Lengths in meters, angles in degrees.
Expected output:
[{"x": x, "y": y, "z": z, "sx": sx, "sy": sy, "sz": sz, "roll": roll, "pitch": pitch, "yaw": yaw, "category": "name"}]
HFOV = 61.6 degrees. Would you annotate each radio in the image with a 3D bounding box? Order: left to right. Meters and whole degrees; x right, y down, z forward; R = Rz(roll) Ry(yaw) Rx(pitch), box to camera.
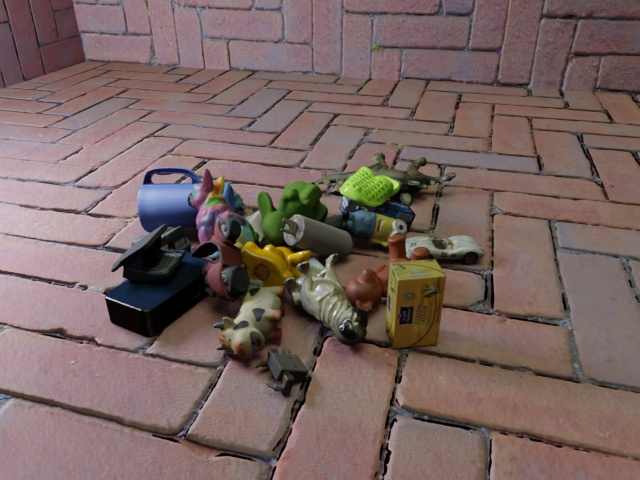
[{"x": -0.346, "y": 0.112, "z": 1.199, "sx": 0.131, "sy": 0.073, "sz": 0.229, "roll": 17, "pitch": 36, "yaw": 26, "category": "radio"}]

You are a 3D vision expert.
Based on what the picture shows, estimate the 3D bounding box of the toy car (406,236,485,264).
[{"x": 0.314, "y": 0.023, "z": 1.358, "sx": 0.202, "sy": 0.056, "sz": 0.074, "roll": -2, "pitch": 30, "yaw": -2, "category": "toy car"}]

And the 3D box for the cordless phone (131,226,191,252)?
[{"x": -0.439, "y": 0.020, "z": 1.372, "sx": 0.184, "sy": 0.088, "sz": 0.146, "roll": 4, "pitch": 29, "yaw": 31, "category": "cordless phone"}]

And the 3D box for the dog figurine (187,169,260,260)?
[{"x": -0.241, "y": -0.066, "z": 1.329, "sx": 0.192, "sy": 0.219, "sz": 0.108, "roll": -7, "pitch": -11, "yaw": 23, "category": "dog figurine"}]

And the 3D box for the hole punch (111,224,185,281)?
[{"x": -0.374, "y": 0.040, "z": 1.185, "sx": 0.116, "sy": 0.092, "sz": 0.142, "roll": -24, "pitch": 24, "yaw": 23, "category": "hole punch"}]

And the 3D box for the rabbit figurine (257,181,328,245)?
[{"x": -0.089, "y": -0.071, "z": 1.350, "sx": 0.159, "sy": 0.121, "sz": 0.170, "roll": 30, "pitch": 65, "yaw": 25, "category": "rabbit figurine"}]

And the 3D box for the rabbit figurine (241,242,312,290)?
[{"x": -0.098, "y": 0.054, "z": 1.259, "sx": 0.162, "sy": 0.121, "sz": 0.173, "roll": -1, "pitch": 10, "yaw": 12, "category": "rabbit figurine"}]

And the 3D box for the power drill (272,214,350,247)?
[{"x": -0.045, "y": -0.055, "z": 1.477, "sx": 0.232, "sy": 0.085, "sz": 0.207, "roll": -9, "pitch": 27, "yaw": -18, "category": "power drill"}]

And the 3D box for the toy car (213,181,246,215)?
[{"x": -0.301, "y": -0.118, "z": 1.567, "sx": 0.162, "sy": 0.102, "sz": 0.109, "roll": -10, "pitch": 32, "yaw": -13, "category": "toy car"}]

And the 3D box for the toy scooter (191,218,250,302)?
[{"x": -0.225, "y": 0.049, "z": 1.171, "sx": 0.135, "sy": 0.184, "sz": 0.075, "roll": -15, "pitch": -14, "yaw": 30, "category": "toy scooter"}]

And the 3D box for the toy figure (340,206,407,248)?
[{"x": 0.142, "y": -0.037, "z": 1.406, "sx": 0.180, "sy": 0.082, "sz": 0.089, "roll": 13, "pitch": 22, "yaw": -6, "category": "toy figure"}]

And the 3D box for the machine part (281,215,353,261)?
[{"x": -0.003, "y": -0.004, "z": 1.315, "sx": 0.243, "sy": 0.079, "sz": 0.079, "roll": 19, "pitch": 12, "yaw": -43, "category": "machine part"}]

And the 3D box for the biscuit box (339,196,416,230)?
[{"x": 0.158, "y": -0.078, "z": 1.471, "sx": 0.202, "sy": 0.059, "sz": 0.063, "roll": 12, "pitch": 26, "yaw": -20, "category": "biscuit box"}]

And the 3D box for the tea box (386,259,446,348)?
[{"x": 0.187, "y": 0.127, "z": 1.067, "sx": 0.098, "sy": 0.169, "sz": 0.068, "roll": -6, "pitch": 30, "yaw": -6, "category": "tea box"}]

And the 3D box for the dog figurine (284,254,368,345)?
[{"x": 0.014, "y": 0.150, "z": 1.129, "sx": 0.121, "sy": 0.172, "sz": 0.190, "roll": -18, "pitch": 68, "yaw": -19, "category": "dog figurine"}]

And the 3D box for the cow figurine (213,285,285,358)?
[{"x": -0.139, "y": 0.165, "z": 1.092, "sx": 0.127, "sy": 0.085, "sz": 0.195, "roll": -1, "pitch": 27, "yaw": 3, "category": "cow figurine"}]

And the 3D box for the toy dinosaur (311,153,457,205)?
[{"x": 0.187, "y": -0.187, "z": 1.682, "sx": 0.472, "sy": 0.104, "sz": 0.199, "roll": -1, "pitch": 33, "yaw": 9, "category": "toy dinosaur"}]

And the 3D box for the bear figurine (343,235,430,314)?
[{"x": 0.136, "y": 0.079, "z": 1.199, "sx": 0.196, "sy": 0.131, "sz": 0.120, "roll": -12, "pitch": 27, "yaw": -31, "category": "bear figurine"}]

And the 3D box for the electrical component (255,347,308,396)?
[{"x": -0.071, "y": 0.242, "z": 1.002, "sx": 0.078, "sy": 0.045, "sz": 0.102, "roll": 13, "pitch": 20, "yaw": -40, "category": "electrical component"}]
